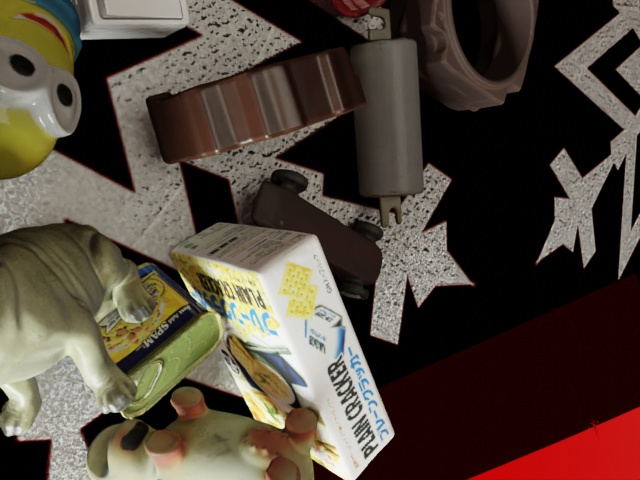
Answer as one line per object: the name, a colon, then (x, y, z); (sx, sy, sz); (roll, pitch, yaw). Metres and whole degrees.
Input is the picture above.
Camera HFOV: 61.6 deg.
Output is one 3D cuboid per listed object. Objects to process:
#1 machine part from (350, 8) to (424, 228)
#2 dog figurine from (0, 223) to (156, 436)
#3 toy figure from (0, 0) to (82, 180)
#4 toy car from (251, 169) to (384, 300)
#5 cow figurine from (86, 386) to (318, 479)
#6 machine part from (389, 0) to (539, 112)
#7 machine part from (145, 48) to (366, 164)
machine part: (0.077, -0.135, 0.612); (0.079, 0.079, 0.243); (-12, 101, -38)
dog figurine: (-0.201, 0.017, 0.335); (0.121, 0.172, 0.190); (-22, 140, -1)
toy figure: (-0.200, -0.117, 0.348); (0.082, 0.089, 0.180); (12, 44, -38)
toy car: (-0.001, -0.002, 0.578); (0.202, 0.053, 0.089); (28, 73, -42)
cow figurine: (-0.101, 0.191, 0.450); (0.085, 0.195, 0.127); (-70, 163, -56)
machine part: (0.187, -0.281, 0.680); (0.201, 0.087, 0.201); (16, 83, -38)
machine part: (-0.053, -0.114, 0.453); (0.179, 0.179, 0.056); (-26, 109, -34)
